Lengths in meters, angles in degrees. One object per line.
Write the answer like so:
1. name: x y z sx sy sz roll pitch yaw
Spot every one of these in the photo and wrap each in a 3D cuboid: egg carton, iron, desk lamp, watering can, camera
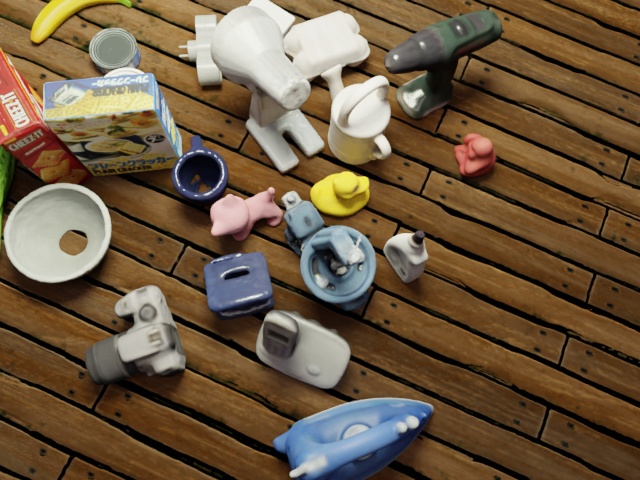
1. egg carton: 0.010 -0.358 1.062 0.150 0.069 0.107 -22 77 -9
2. iron: 0.064 0.295 0.846 0.258 0.141 0.118 -21 76 -8
3. desk lamp: -0.079 -0.250 0.953 0.118 0.213 0.203 -35 79 -11
4. watering can: 0.061 -0.214 0.960 0.172 0.194 0.101 33 76 7
5. camera: -0.294 0.157 0.888 0.137 0.101 0.143 -20 76 -8

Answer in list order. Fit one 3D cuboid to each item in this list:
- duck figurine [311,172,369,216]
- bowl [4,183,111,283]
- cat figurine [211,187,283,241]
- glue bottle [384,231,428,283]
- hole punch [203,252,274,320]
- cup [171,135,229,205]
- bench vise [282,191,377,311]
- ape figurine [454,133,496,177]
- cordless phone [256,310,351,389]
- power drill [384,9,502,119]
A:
1. duck figurine: 0.036 -0.087 0.980 0.104 0.086 0.077 -6 75 -4
2. bowl: -0.417 -0.004 0.940 0.167 0.075 0.167 1 74 -2
3. cat figurine: -0.127 -0.049 0.945 0.128 0.118 0.067 -28 77 -10
4. glue bottle: 0.144 0.016 0.911 0.037 0.173 0.078 -29 77 -10
5. hole punch: -0.134 0.069 0.925 0.108 0.091 0.101 -14 75 -6
6. cup: -0.198 -0.108 0.969 0.091 0.095 0.118 -10 75 -5
7. bench vise: 0.001 0.012 0.881 0.207 0.220 0.121 36 76 7
8. ape figurine: 0.277 -0.153 1.007 0.076 0.092 0.078 28 75 5
9. cordless phone: -0.024 0.158 0.857 0.147 0.185 0.094 21 74 3
10. power drill: 0.196 -0.298 0.982 0.230 0.208 0.075 -31 78 -10
